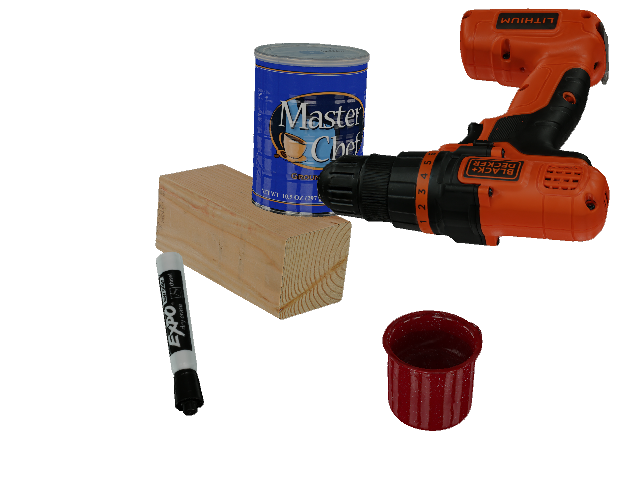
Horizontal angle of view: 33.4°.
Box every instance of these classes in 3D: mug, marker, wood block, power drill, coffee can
[{"bbox_3d":[0.114,0.121,1.027,0.093,0.081,0.117,27,43,36],"label":"mug"},{"bbox_3d":[-0.095,0.062,0.719,0.020,0.121,0.020,-9,-34,-6],"label":"marker"},{"bbox_3d":[-0.075,-0.004,1.118,0.090,0.090,0.206,-14,29,-42],"label":"wood block"},{"bbox_3d":[0.106,-0.077,0.704,0.185,0.187,0.057,7,-39,22],"label":"power drill"},{"bbox_3d":[-0.010,-0.103,0.969,0.103,0.140,0.103,2,18,-1],"label":"coffee can"}]
